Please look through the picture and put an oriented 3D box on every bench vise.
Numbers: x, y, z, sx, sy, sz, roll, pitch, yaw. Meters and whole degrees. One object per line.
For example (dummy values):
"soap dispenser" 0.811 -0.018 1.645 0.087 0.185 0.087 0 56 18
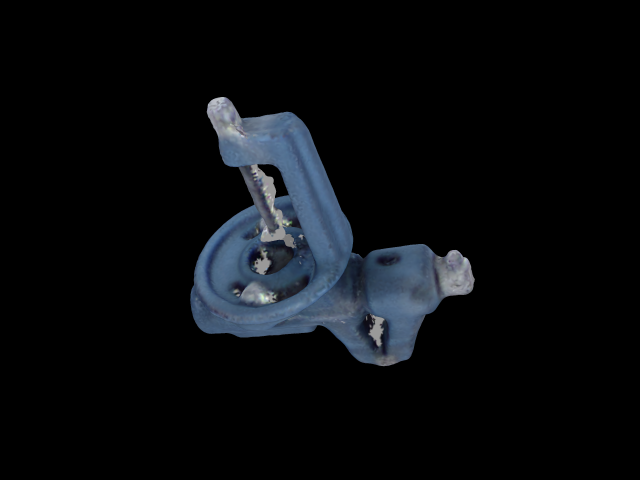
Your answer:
"bench vise" 0.001 -0.007 0.408 0.207 0.220 0.121 -9 47 -8
